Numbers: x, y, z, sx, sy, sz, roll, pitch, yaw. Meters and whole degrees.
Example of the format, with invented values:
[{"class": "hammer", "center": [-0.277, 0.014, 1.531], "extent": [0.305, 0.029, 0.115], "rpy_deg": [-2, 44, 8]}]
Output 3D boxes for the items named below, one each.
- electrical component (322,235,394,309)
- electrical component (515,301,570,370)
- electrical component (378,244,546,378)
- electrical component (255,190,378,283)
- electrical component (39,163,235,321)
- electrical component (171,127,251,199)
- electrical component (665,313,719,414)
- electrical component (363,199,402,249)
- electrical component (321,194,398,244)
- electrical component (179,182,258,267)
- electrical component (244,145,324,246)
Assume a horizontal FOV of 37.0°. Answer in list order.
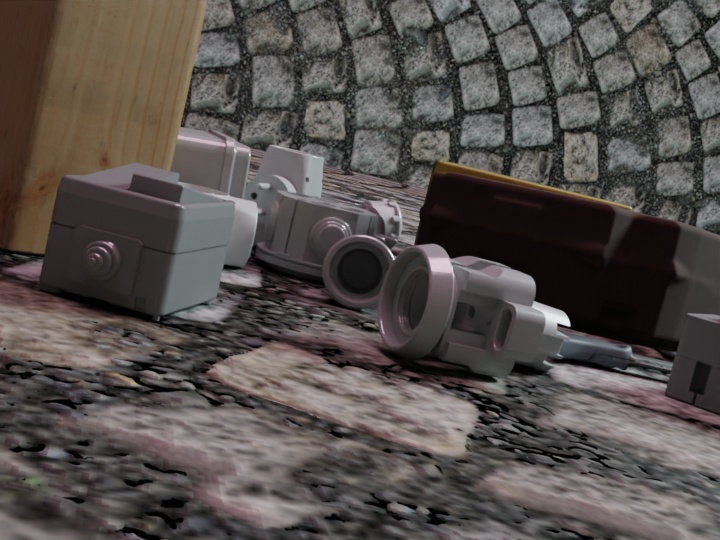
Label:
[{"class": "electrical component", "center": [0.000, 0.000, 0.666], "extent": [0.044, 0.044, 0.065], "rpy_deg": [13, 2, 0]}, {"class": "electrical component", "center": [0.084, 0.032, 0.576], "extent": [0.046, 0.040, 0.040], "rpy_deg": [17, 6, -22]}, {"class": "electrical component", "center": [0.045, 0.019, 0.533], "extent": [0.057, 0.058, 0.078], "rpy_deg": [13, 7, -25]}, {"class": "electrical component", "center": [-0.028, -0.022, 0.738], "extent": [0.080, 0.051, 0.080], "rpy_deg": [13, 7, -2]}, {"class": "electrical component", "center": [-0.105, -0.016, 0.510], "extent": [0.062, 0.061, 0.096], "rpy_deg": [15, 7, 10]}, {"class": "electrical component", "center": [-0.118, -0.060, 0.763], "extent": [0.057, 0.078, 0.113], "rpy_deg": [8, 8, -16]}, {"class": "electrical component", "center": [0.224, 0.055, 0.589], "extent": [0.089, 0.055, 0.050], "rpy_deg": [19, 9, 38]}, {"class": "electrical component", "center": [0.006, -0.044, 1.010], "extent": [0.062, 0.048, 0.048], "rpy_deg": [3, 11, -24]}, {"class": "electrical component", "center": [-0.006, -0.034, 0.897], "extent": [0.079, 0.044, 0.077], "rpy_deg": [18, 8, 34]}, {"class": "electrical component", "center": [-0.103, -0.027, 0.664], "extent": [0.077, 0.044, 0.079], "rpy_deg": [11, 8, -17]}, {"class": "electrical component", "center": [-0.063, -0.053, 0.810], "extent": [0.043, 0.077, 0.079], "rpy_deg": [16, 7, 17]}]
